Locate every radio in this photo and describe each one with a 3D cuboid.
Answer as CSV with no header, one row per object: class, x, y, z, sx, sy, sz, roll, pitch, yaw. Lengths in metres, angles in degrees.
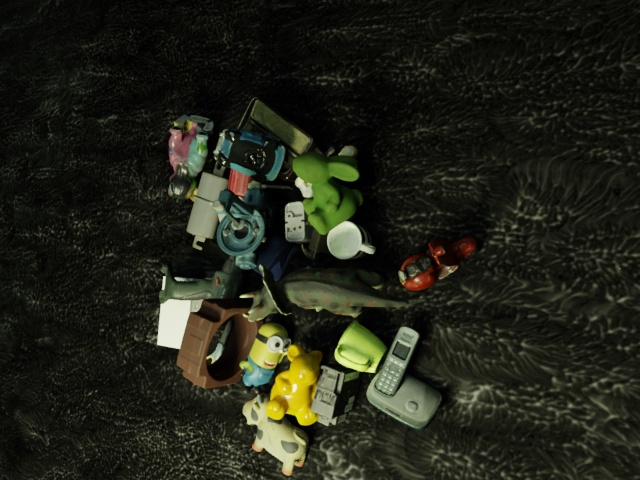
radio,-0.109,-0.251,1.355,0.230,0.073,0.131,41,105,27

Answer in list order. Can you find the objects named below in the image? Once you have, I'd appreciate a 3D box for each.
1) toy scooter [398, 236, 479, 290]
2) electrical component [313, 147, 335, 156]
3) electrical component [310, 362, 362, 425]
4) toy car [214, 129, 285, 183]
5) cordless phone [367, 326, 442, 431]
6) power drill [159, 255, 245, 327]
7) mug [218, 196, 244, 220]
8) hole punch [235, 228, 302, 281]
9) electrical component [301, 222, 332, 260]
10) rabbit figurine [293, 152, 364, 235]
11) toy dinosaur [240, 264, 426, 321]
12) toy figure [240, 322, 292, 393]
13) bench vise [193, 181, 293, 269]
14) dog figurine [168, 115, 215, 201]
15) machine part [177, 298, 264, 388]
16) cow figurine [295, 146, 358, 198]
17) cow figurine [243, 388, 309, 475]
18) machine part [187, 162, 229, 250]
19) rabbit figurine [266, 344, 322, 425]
toy scooter,0.229,0.045,1.096,0.184,0.135,0.075,-34,71,24
electrical component,-0.006,-0.195,1.293,0.094,0.063,0.021,-40,65,9
electrical component,0.037,0.339,1.186,0.058,0.115,0.134,14,90,32
toy car,-0.171,-0.209,1.283,0.103,0.161,0.109,-120,47,-67
cordless phone,0.194,0.285,1.123,0.147,0.088,0.184,23,92,30
power drill,-0.302,0.101,1.387,0.207,0.086,0.232,8,92,-12
mug,-0.221,-0.069,1.392,0.107,0.081,0.109,57,136,32
hole punch,-0.134,0.029,1.334,0.142,0.092,0.115,29,96,33
electrical component,-0.002,-0.002,1.267,0.045,0.078,0.102,12,94,42
rabbit figurine,0.014,-0.120,1.171,0.159,0.170,0.121,-26,29,13
toy dinosaur,0.008,0.111,1.183,0.405,0.192,0.131,-6,84,30
toy figure,-0.140,0.285,1.313,0.089,0.082,0.180,35,105,25
bench vise,-0.175,-0.057,1.229,0.129,0.240,0.223,11,74,22
dog figurine,-0.360,-0.215,1.479,0.108,0.192,0.219,12,120,-5
machine part,-0.240,0.245,1.304,0.087,0.201,0.201,17,94,34
cow figurine,0.031,-0.146,1.267,0.167,0.068,0.098,-35,75,26
cow figurine,-0.109,0.443,1.277,0.195,0.085,0.127,28,105,31
machine part,-0.302,-0.093,1.447,0.079,0.079,0.243,20,95,30
rabbit figurine,-0.038,0.314,1.216,0.122,0.162,0.173,18,134,0
